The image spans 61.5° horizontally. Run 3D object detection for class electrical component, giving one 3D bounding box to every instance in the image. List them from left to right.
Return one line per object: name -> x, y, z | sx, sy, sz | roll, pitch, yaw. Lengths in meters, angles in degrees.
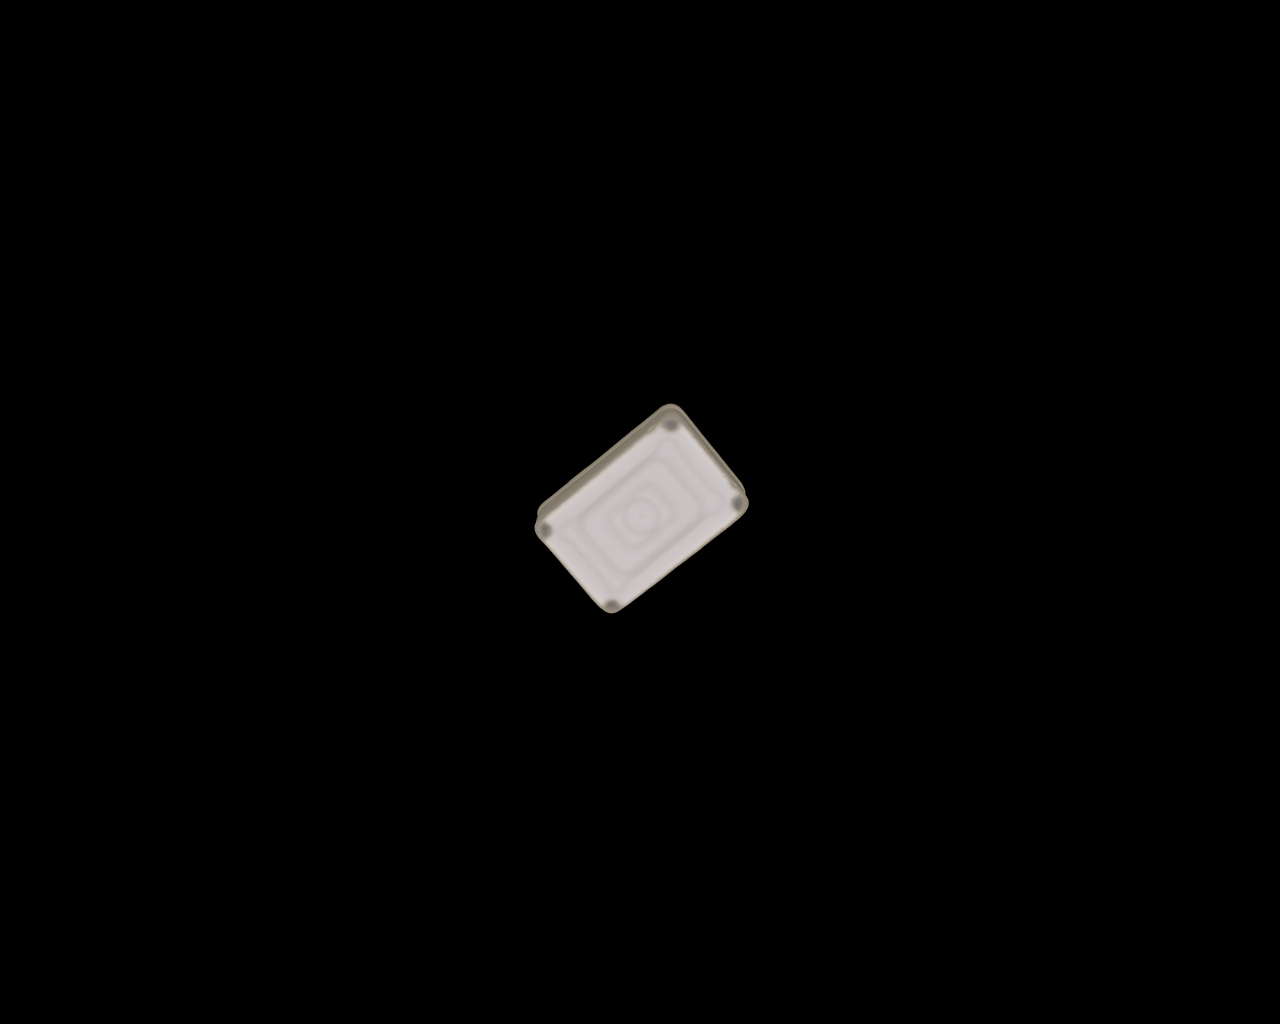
electrical component -> 0.001, -0.003, 0.650 | 0.113, 0.078, 0.057 | -38, 9, 7
